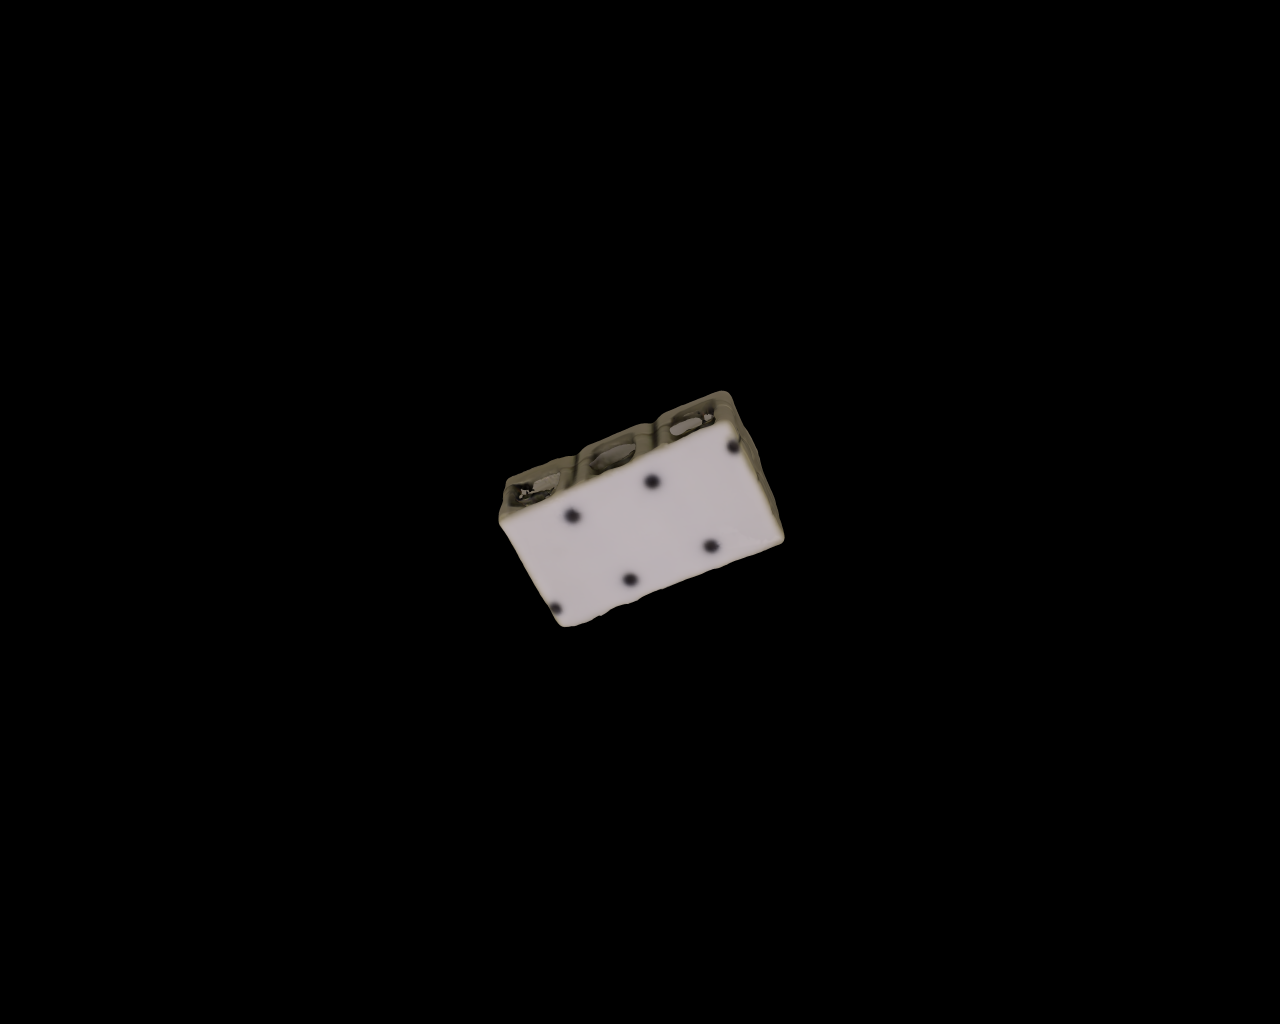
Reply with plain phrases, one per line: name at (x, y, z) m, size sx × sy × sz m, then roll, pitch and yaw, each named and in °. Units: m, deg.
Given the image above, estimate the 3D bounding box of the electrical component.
electrical component at (0.001, -0.003, 0.650) m, size 0.150 × 0.089 × 0.062 m, roll -22°, pitch 25°, yaw 10°
